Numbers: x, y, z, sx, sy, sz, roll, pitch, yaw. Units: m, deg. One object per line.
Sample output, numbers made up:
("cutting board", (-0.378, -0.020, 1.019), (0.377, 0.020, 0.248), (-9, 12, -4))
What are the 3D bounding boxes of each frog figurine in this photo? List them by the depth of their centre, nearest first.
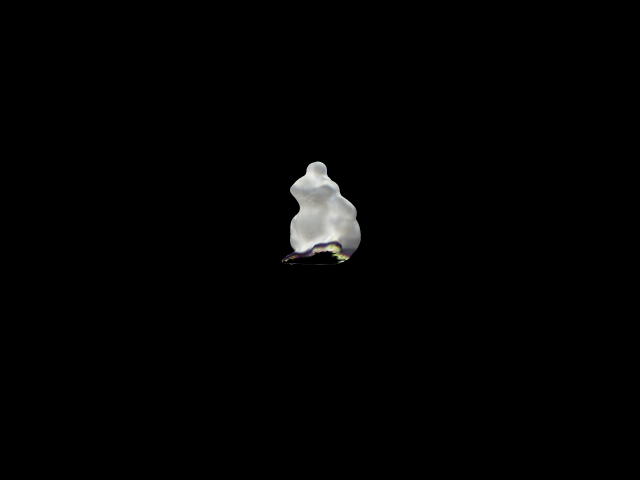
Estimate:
("frog figurine", (0.003, -0.043, 0.850), (0.122, 0.162, 0.135), (10, -22, -27))
